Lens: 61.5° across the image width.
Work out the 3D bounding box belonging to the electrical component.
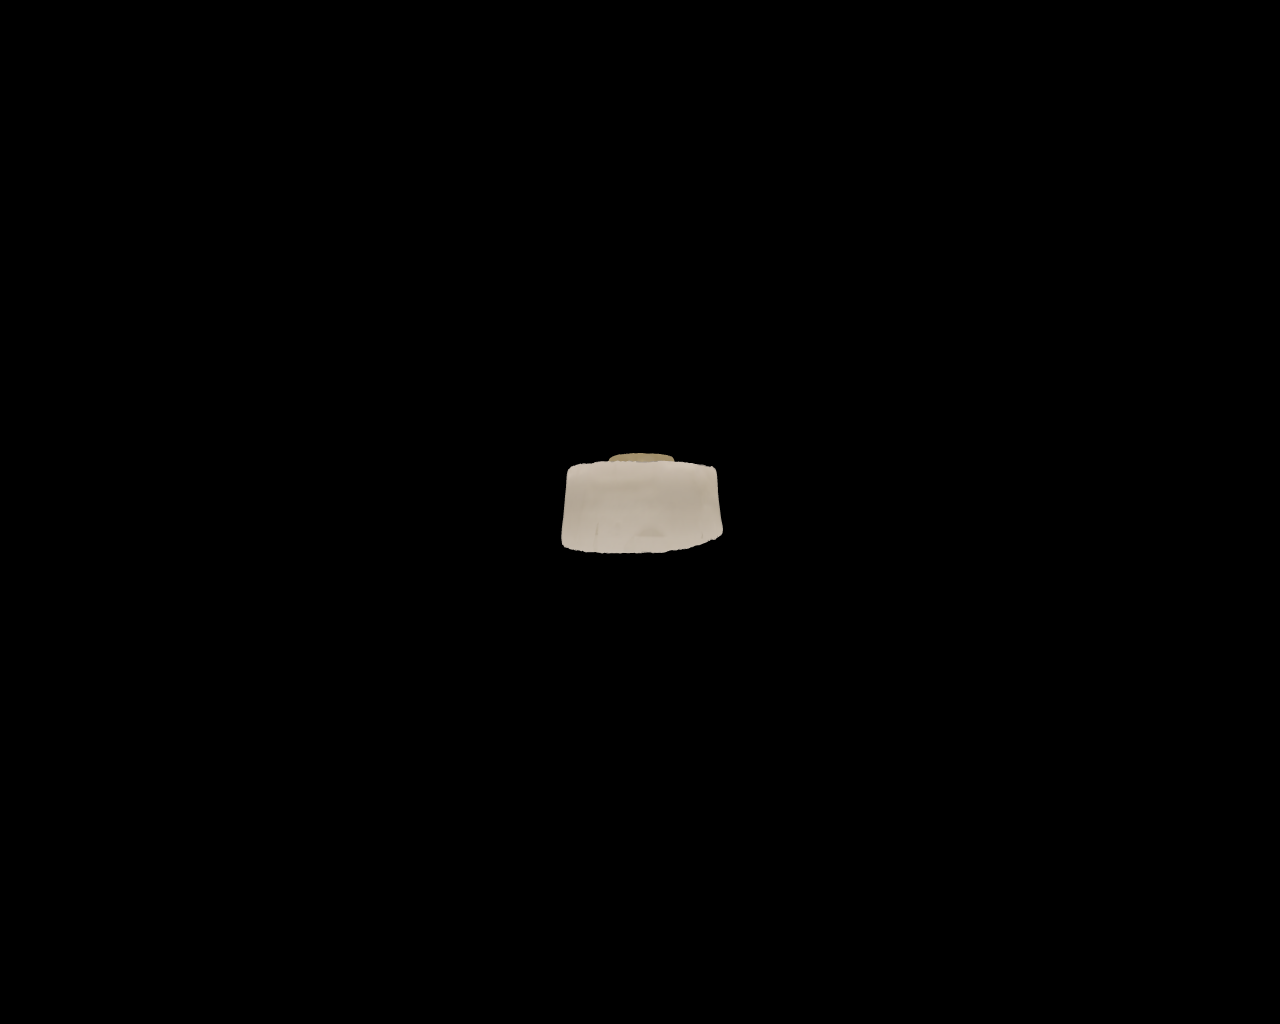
[{"bbox_3d":[0.001,-0.003,0.650,0.099,0.064,0.099,0,-3,0],"label":"electrical component"}]
